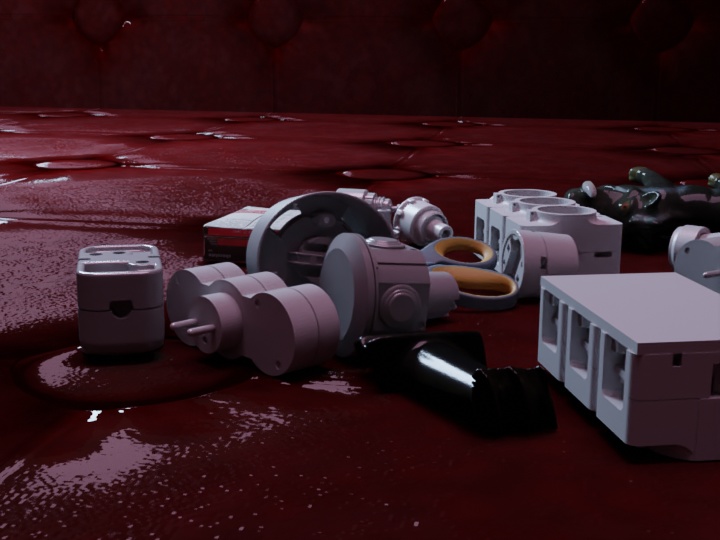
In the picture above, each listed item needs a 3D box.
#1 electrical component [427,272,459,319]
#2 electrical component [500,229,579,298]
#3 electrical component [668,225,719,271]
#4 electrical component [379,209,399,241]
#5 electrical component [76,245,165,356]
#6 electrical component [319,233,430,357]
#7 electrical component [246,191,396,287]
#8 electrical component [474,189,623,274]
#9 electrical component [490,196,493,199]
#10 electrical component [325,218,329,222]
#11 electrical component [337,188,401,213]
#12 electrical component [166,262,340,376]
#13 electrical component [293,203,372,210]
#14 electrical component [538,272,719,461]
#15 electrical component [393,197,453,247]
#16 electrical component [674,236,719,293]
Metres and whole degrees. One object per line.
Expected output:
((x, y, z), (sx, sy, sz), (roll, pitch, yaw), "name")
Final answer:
((0.044, 0.019, 0.785), (0.046, 0.040, 0.040), (-3, 12, -39), "electrical component")
((0.144, -0.004, 0.863), (0.047, 0.055, 0.055), (2, 12, -12), "electrical component")
((0.304, -0.015, 0.937), (0.055, 0.045, 0.045), (10, 16, 40), "electrical component")
((0.020, -0.021, 0.912), (0.035, 0.061, 0.035), (0, 12, 0), "electrical component")
((-0.159, 0.021, 0.717), (0.054, 0.059, 0.095), (-2, 13, -13), "electrical component")
((0.007, 0.017, 0.701), (0.051, 0.080, 0.080), (1, 11, -24), "electrical component")
((-0.030, -0.007, 0.770), (0.099, 0.099, 0.064), (-5, 7, -25), "electrical component")
((0.165, -0.032, 0.967), (0.089, 0.061, 0.150), (-1, 12, -9), "electrical component")
((0.157, -0.050, 1.096), (0.048, 0.048, 0.062), (-8, 22, -34), "electrical component")
((-0.034, -0.024, 0.904), (0.040, 0.078, 0.040), (5, 24, -2), "electrical component")
((0.006, -0.068, 1.179), (0.078, 0.040, 0.040), (4, 13, 14), "electrical component")
((-0.085, 0.032, 0.687), (0.074, 0.052, 0.138), (-11, 17, -42), "electrical component")
((-0.026, -0.050, 1.094), (0.081, 0.042, 0.064), (4, 9, 11), "electrical component")
((0.165, 0.048, 0.599), (0.089, 0.061, 0.150), (-1, 12, -8), "electrical component")
((0.067, -0.043, 1.063), (0.048, 0.048, 0.062), (-7, 21, -32), "electrical component")
((0.290, 0.000, 0.806), (0.074, 0.052, 0.138), (-7, 2, -32), "electrical component")
